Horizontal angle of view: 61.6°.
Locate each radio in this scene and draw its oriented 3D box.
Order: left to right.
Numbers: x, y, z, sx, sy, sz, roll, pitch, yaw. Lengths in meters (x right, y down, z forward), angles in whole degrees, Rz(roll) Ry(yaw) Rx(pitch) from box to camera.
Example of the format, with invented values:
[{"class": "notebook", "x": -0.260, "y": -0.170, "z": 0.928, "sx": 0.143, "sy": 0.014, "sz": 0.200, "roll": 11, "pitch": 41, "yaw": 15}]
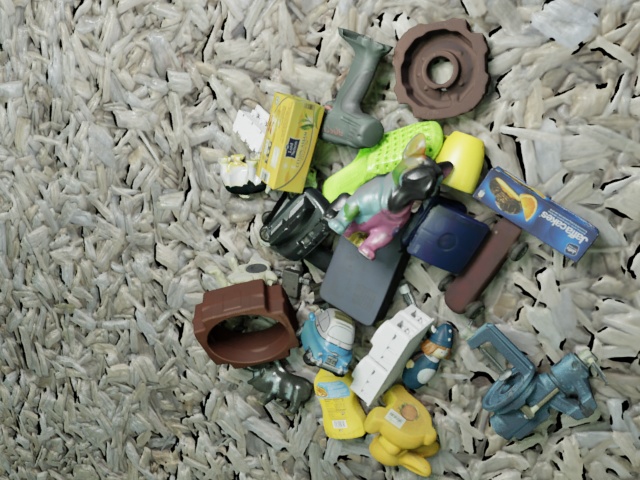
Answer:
[{"class": "radio", "x": 0.098, "y": 0.037, "z": 1.047, "sx": 0.131, "sy": 0.073, "sz": 0.229, "roll": 25, "pitch": 101, "yaw": 22}]

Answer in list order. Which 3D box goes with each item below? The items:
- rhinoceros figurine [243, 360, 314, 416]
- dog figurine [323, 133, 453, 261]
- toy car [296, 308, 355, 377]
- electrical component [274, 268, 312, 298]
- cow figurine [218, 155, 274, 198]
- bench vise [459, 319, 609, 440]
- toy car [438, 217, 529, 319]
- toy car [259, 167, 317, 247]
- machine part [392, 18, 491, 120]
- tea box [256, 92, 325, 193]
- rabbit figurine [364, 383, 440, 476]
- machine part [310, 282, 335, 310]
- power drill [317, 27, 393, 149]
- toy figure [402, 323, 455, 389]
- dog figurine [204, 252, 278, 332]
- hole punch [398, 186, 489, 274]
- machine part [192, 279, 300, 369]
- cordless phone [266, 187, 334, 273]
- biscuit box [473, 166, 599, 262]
[{"class": "rhinoceros figurine", "x": -0.106, "y": 0.321, "z": 1.236, "sx": 0.191, "sy": 0.073, "sz": 0.112, "roll": 22, "pitch": 112, "yaw": 22}, {"class": "dog figurine", "x": 0.118, "y": -0.078, "z": 0.918, "sx": 0.108, "sy": 0.192, "sz": 0.219, "roll": 44, "pitch": 95, "yaw": -12}, {"class": "toy car", "x": 0.021, "y": 0.187, "z": 1.046, "sx": 0.109, "sy": 0.162, "sz": 0.103, "roll": 25, "pitch": 102, "yaw": -10}, {"class": "electrical component", "x": -0.063, "y": 0.097, "z": 1.192, "sx": 0.094, "sy": 0.021, "sz": 0.063, "roll": 12, "pitch": 107, "yaw": 25}, {"class": "cow figurine", "x": -0.138, "y": -0.132, "z": 1.156, "sx": 0.168, "sy": 0.068, "sz": 0.098, "roll": 10, "pitch": 111, "yaw": 29}, {"class": "bench vise", "x": 0.355, "y": 0.229, "z": 0.946, "sx": 0.240, "sy": 0.129, "sz": 0.223, "roll": 46, "pitch": 116, "yaw": 7}, {"class": "toy car", "x": 0.296, "y": 0.050, "z": 0.973, "sx": 0.089, "sy": 0.053, "sz": 0.202, "roll": 46, "pitch": 118, "yaw": 35}, {"class": "toy car", "x": -0.071, "y": -0.067, "z": 1.129, "sx": 0.056, "sy": 0.073, "sz": 0.201, "roll": 27, "pitch": 118, "yaw": -17}, {"class": "machine part", "x": 0.213, "y": -0.295, "z": 0.940, "sx": 0.180, "sy": 0.056, "sz": 0.179, "roll": 7, "pitch": 105, "yaw": 26}, {"class": "tea box", "x": -0.059, "y": -0.184, "z": 1.019, "sx": 0.098, "sy": 0.068, "sz": 0.169, "roll": 43, "pitch": 121, "yaw": 53}, {"class": "rabbit figurine", "x": 0.166, "y": 0.404, "z": 1.104, "sx": 0.162, "sy": 0.122, "sz": 0.173, "roll": 29, "pitch": 127, "yaw": 10}, {"class": "machine part", "x": 0.031, "y": 0.149, "z": 1.146, "sx": 0.084, "sy": 0.039, "sz": 0.138, "roll": -19, "pitch": 90, "yaw": 25}, {"class": "power drill", "x": 0.041, "y": -0.279, "z": 0.995, "sx": 0.232, "sy": 0.086, "sz": 0.207, "roll": 40, "pitch": 114, "yaw": 44}, {"class": "toy figure", "x": 0.217, "y": 0.227, "z": 1.051, "sx": 0.058, "sy": 0.064, "sz": 0.154, "roll": 48, "pitch": 124, "yaw": 30}, {"class": "dog figurine", "x": -0.170, "y": 0.141, "z": 1.224, "sx": 0.173, "sy": 0.121, "sz": 0.190, "roll": 14, "pitch": 119, "yaw": 36}, {"class": "hole punch", "x": 0.219, "y": -0.010, "z": 0.948, "sx": 0.142, "sy": 0.115, "sz": 0.092, "roll": -61, "pitch": 39, "yaw": 25}, {"class": "machine part", "x": -0.155, "y": 0.181, "z": 1.152, "sx": 0.201, "sy": 0.087, "sz": 0.201, "roll": -15, "pitch": 133, "yaw": 5}, {"class": "cordless phone", "x": -0.002, "y": -0.004, "z": 1.080, "sx": 0.184, "sy": 0.089, "sz": 0.146, "roll": 35, "pitch": 115, "yaw": -25}, {"class": "biscuit box", "x": 0.365, "y": -0.047, "z": 0.910, "sx": 0.203, "sy": 0.059, "sz": 0.062, "roll": 36, "pitch": 115, "yaw": 17}]
